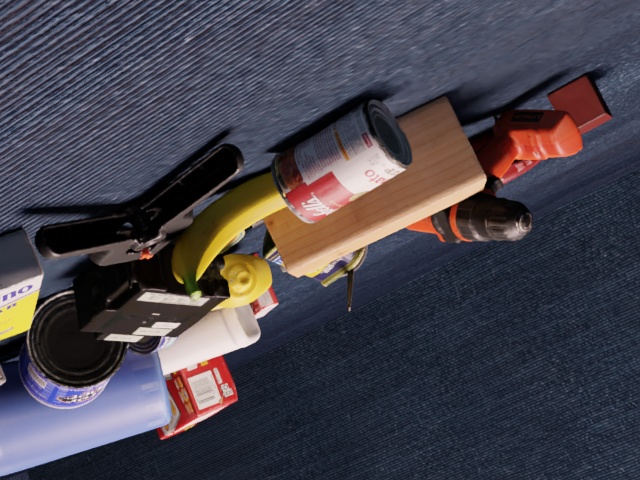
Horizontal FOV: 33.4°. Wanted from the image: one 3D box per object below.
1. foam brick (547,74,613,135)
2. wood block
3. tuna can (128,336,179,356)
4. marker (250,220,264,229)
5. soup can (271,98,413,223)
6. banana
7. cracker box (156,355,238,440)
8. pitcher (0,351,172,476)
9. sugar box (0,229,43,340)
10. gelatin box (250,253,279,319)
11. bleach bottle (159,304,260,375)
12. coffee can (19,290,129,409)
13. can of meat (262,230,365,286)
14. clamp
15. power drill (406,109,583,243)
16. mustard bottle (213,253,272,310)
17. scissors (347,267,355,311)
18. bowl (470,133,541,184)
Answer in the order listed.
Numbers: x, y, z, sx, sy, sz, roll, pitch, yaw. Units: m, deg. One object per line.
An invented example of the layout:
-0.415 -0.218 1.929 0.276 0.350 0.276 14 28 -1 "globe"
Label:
0.305 -0.156 1.250 0.051 0.053 0.078 -27 171 19 "foam brick"
0.048 -0.048 1.037 0.206 0.090 0.091 -26 173 3 "wood block"
-0.191 0.081 1.173 0.086 0.086 0.033 -31 171 39 "tuna can"
-0.025 -0.041 1.119 0.121 0.020 0.020 -23 172 -14 "marker"
0.019 -0.067 0.906 0.102 0.068 0.068 -30 171 25 "soup can"
-0.069 -0.017 0.954 0.197 0.070 0.037 -43 153 -30 "banana"
-0.202 0.182 1.517 0.072 0.164 0.214 -18 170 -27 "cracker box"
-0.305 0.187 1.259 0.242 0.149 0.145 -13 162 -11 "pitcher"
-0.276 0.050 0.853 0.093 0.048 0.176 -21 173 -23 "sugar box"
-0.091 0.065 1.415 0.030 0.073 0.089 -21 172 -21 "gelatin box"
-0.205 0.146 1.361 0.251 0.068 0.102 -24 175 8 "bleach bottle"
-0.264 0.118 1.132 0.102 0.103 0.140 -22 171 -23 "coffee can"
-0.008 0.001 1.180 0.083 0.057 0.102 22 152 -18 "can of meat"
-0.136 -0.018 0.864 0.164 0.036 0.210 -26 175 -7 "clamp"
0.192 -0.067 1.129 0.187 0.057 0.185 -40 -152 -25 "power drill"
-0.106 0.048 1.203 0.096 0.058 0.192 -12 179 -17 "mustard bottle"
0.029 0.025 1.225 0.096 0.016 0.201 126 -18 -47 "scissors"
0.192 -0.089 1.333 0.162 0.055 0.162 -24 172 -4 "bowl"
